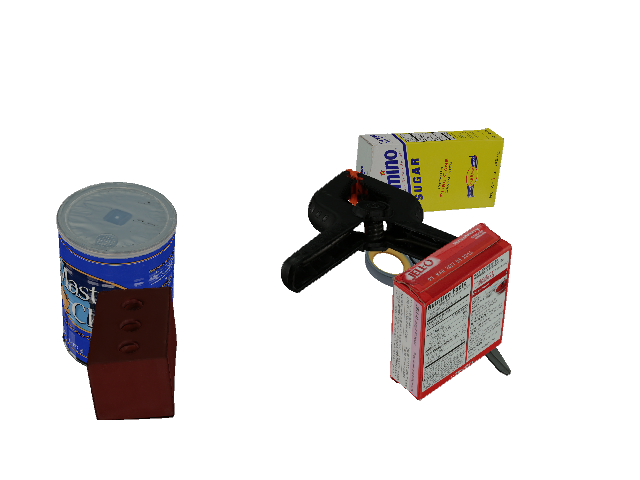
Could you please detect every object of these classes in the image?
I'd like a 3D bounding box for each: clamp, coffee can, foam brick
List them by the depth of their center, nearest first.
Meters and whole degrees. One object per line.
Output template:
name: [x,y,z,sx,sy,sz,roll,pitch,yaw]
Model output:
foam brick: [-0.125,0.076,0.718,0.053,0.051,0.078,-3,35,-4]
clamp: [0.052,-0.009,0.846,0.164,0.036,0.210,2,22,-2]
coffee can: [-0.182,0.033,0.960,0.102,0.140,0.103,5,38,-4]

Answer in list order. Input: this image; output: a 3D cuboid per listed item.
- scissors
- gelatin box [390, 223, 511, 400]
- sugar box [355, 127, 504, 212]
scissors: [0.104,0.057,1.024,0.096,0.016,0.202,-8,45,-10]
gelatin box: [0.077,0.043,0.640,0.073,0.089,0.030,-31,49,-27]
sugar box: [0.130,-0.082,1.285,0.176,0.093,0.048,-7,26,-22]
